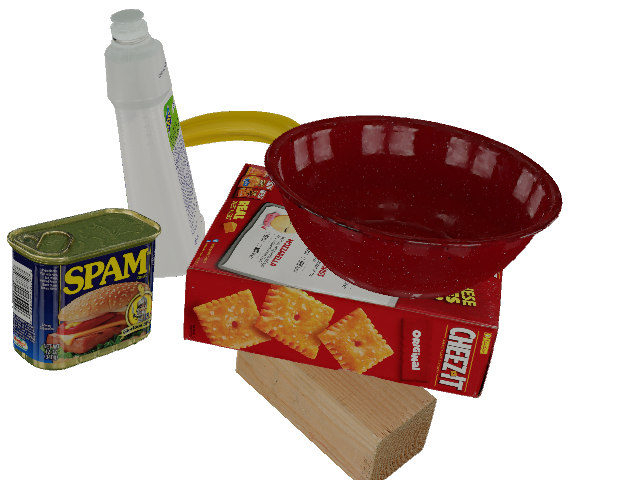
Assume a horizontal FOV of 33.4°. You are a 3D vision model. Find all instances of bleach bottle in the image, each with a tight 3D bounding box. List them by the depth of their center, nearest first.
[{"bbox_3d":[-0.154,-0.092,0.974,0.068,0.251,0.102,-5,36,-1],"label":"bleach bottle"}]

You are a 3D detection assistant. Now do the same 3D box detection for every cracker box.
[{"bbox_3d":[0.023,0.025,0.791,0.214,0.072,0.164,11,32,6],"label":"cracker box"}]

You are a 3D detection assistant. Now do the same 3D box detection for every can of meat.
[{"bbox_3d":[-0.161,0.032,0.728,0.058,0.084,0.101,24,28,37],"label":"can of meat"}]

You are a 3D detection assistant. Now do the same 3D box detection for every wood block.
[{"bbox_3d":[0.013,0.153,1.133,0.090,0.090,0.206,-30,54,-34],"label":"wood block"}]

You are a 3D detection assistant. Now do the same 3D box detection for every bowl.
[{"bbox_3d":[0.047,-0.014,0.588,0.162,0.055,0.162,6,27,-3],"label":"bowl"}]

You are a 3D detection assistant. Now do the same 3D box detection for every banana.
[{"bbox_3d":[-0.096,-0.130,1.294,0.198,0.037,0.069,8,40,15],"label":"banana"}]
